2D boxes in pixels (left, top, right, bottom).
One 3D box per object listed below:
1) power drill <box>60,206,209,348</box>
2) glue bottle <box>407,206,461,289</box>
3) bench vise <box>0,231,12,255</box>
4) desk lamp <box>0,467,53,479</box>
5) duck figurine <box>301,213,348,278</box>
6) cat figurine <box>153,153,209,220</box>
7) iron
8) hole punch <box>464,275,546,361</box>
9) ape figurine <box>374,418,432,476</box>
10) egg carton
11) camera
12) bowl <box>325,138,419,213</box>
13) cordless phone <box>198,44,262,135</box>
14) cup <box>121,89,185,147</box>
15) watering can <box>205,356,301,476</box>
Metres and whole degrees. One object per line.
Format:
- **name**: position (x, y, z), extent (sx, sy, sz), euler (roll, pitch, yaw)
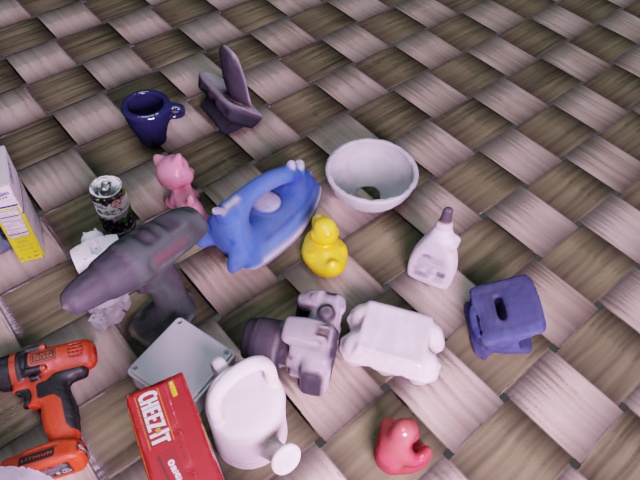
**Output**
- **power drill**: position (-0.244, 0.065, 0.812), extent (0.075, 0.208, 0.230), euler (28, 55, 18)
- **glue bottle**: position (0.186, 0.008, 0.899), extent (0.078, 0.173, 0.037), euler (23, 54, 15)
- **bench vise**: position (-0.570, -0.081, 0.904), extent (0.207, 0.220, 0.122), euler (27, 55, 18)
- **desk lamp**: position (-0.307, 0.359, 0.572), extent (0.118, 0.214, 0.203), euler (-13, 53, -13)
- **duck figurine**: position (0.009, 0.003, 0.951), extent (0.077, 0.086, 0.104), euler (-11, 53, -11)
- **cat figurine**: position (-0.243, -0.095, 0.996), extent (0.067, 0.118, 0.127), euler (-21, 56, -18)
- **iron**: position (-0.086, -0.066, 0.966), extent (0.118, 0.141, 0.259), euler (36, 58, 23)
- **hole punch**: position (0.278, 0.115, 0.872), extent (0.101, 0.091, 0.108), euler (-1, 52, -3)
- **ape figurine**: position (0.107, 0.262, 0.746), extent (0.076, 0.092, 0.077), euler (-24, 56, -20)
- **egg carton**: position (0.107, 0.152, 0.848), extent (0.150, 0.069, 0.107), euler (13, 52, 8)
- **camera**: position (-0.039, 0.136, 0.834), extent (0.136, 0.101, 0.143), euler (10, 52, 5)
- **bowl**: position (0.093, -0.106, 1.048), extent (0.167, 0.075, 0.167), euler (1, 52, -2)
- **cordless phone**: position (-0.185, -0.319, 1.134), extent (0.094, 0.185, 0.147), euler (-32, 59, -24)
- **cup**: position (-0.317, -0.230, 1.114), extent (0.118, 0.095, 0.091), euler (-1, 52, -3)
- **watering can**: position (-0.086, 0.210, 0.713), extent (0.172, 0.194, 0.101), euler (26, 55, 17)
